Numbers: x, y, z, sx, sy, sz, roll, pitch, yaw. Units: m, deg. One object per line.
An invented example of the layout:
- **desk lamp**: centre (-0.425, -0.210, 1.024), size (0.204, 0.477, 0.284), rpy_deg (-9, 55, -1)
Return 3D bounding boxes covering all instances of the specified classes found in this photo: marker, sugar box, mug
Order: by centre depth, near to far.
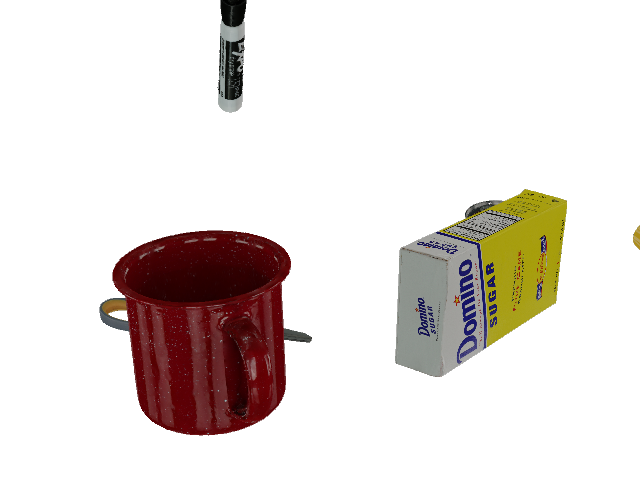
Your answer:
- **mug**: centre (-0.054, 0.054, 0.561), size (0.093, 0.081, 0.117), rpy_deg (-15, 27, -27)
- **marker**: centre (-0.065, -0.139, 0.782), size (0.020, 0.020, 0.121), rpy_deg (0, -33, -6)
- **sugar box**: centre (0.124, 0.028, 0.802), size (0.048, 0.093, 0.175), rpy_deg (15, 26, 34)

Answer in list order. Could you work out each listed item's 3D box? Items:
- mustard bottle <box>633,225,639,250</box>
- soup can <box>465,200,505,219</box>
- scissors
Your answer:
- **mustard bottle**: centre (0.264, 0.034, 0.647), size (0.096, 0.058, 0.192), rpy_deg (-20, 33, -22)
- **soup can**: centre (0.201, 0.014, 1.228), size (0.068, 0.102, 0.068), rpy_deg (-4, 29, 2)
- **scissors**: centre (-0.110, 0.064, 1.032), size (0.201, 0.016, 0.096), rpy_deg (3, 33, -3)
